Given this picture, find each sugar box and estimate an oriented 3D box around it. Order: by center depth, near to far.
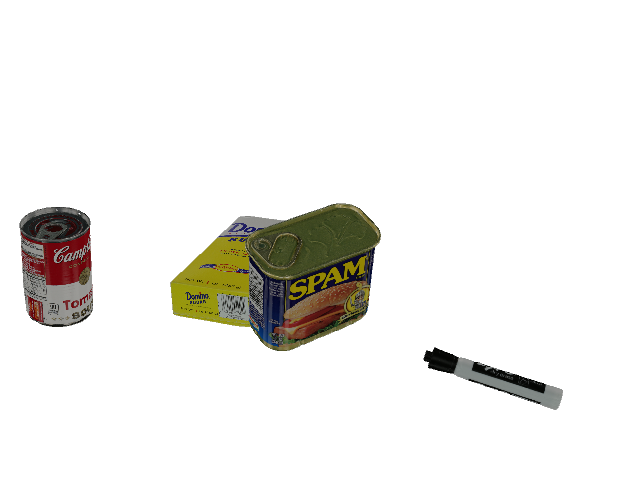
[{"bbox_3d":[-0.079,0.028,1.140,0.093,0.048,0.176,8,29,18],"label":"sugar box"}]

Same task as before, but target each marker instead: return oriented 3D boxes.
[{"bbox_3d":[0.148,0.118,0.920,0.121,0.020,0.020,18,2,6],"label":"marker"}]

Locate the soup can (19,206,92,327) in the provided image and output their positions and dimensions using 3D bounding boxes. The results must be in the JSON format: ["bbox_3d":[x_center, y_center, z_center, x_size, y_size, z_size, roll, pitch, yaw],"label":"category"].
[{"bbox_3d":[-0.263,0.027,1.067,0.068,0.102,0.068,3,29,-2],"label":"soup can"}]

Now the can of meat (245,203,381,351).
[{"bbox_3d":[-0.007,0.030,0.829,0.102,0.084,0.057,-20,46,-25],"label":"can of meat"}]
